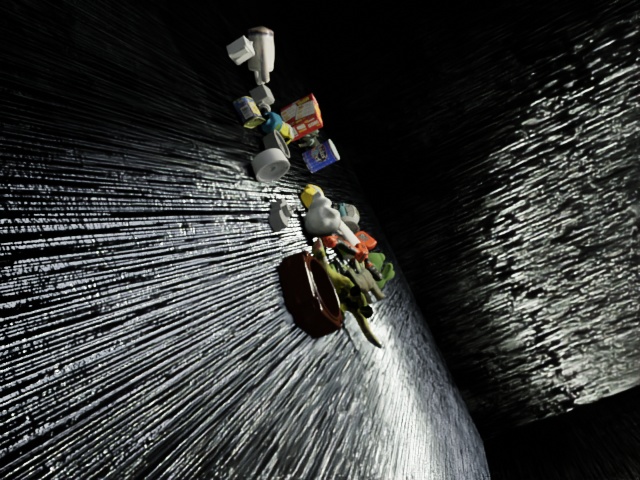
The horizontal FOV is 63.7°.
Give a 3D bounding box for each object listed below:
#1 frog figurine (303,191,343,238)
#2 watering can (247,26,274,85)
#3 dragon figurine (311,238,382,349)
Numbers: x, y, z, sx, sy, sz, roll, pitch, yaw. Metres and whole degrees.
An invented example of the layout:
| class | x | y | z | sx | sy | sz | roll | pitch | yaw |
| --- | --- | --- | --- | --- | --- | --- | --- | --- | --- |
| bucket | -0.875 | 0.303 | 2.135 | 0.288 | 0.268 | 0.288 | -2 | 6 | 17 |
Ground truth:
| class | x | y | z | sx | sy | sz | roll | pitch | yaw |
| --- | --- | --- | --- | --- | --- | --- | --- | --- | --- |
| frog figurine | 0.005 | -0.090 | 1.790 | 0.137 | 0.159 | 0.123 | -4 | 6 | 41 |
| watering can | -0.225 | -0.713 | 1.997 | 0.104 | 0.221 | 0.352 | -2 | 19 | -13 |
| dragon figurine | 0.080 | 0.166 | 1.711 | 0.122 | 0.403 | 0.247 | -29 | 28 | 5 |
